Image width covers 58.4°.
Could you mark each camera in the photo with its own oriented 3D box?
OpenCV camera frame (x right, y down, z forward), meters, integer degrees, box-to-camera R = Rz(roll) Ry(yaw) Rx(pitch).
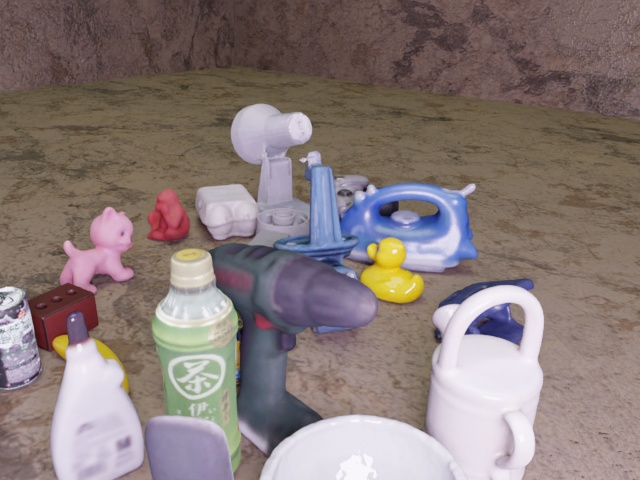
[{"bbox_3d":[0.083,-0.068,1.089,0.137,0.101,0.143,-3,24,-11],"label":"camera"}]

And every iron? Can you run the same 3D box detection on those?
[{"bbox_3d":[0.137,-0.036,0.968,0.258,0.141,0.118,5,24,6],"label":"iron"}]

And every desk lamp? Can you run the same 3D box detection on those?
[{"bbox_3d":[-0.080,-0.156,1.134,0.118,0.214,0.202,-16,30,-36],"label":"desk lamp"}]

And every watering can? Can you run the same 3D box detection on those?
[{"bbox_3d":[0.148,0.125,0.533,0.101,0.194,0.172,-13,28,-30],"label":"watering can"}]

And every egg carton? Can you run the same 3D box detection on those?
[{"bbox_3d":[-0.177,-0.057,1.079,0.107,0.069,0.150,-8,25,-21],"label":"egg carton"}]

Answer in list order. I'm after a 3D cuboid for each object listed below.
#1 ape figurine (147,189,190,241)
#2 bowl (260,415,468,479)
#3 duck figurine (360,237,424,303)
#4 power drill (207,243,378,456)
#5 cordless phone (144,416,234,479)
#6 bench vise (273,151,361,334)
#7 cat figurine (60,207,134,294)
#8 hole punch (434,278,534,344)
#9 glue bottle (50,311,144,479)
[{"bbox_3d":[-0.270,-0.046,1.020,0.076,0.092,0.077,-11,27,-27],"label":"ape figurine"},{"bbox_3d":[0.034,0.221,0.454,0.167,0.075,0.167,2,24,-1],"label":"bowl"},{"bbox_3d":[0.110,0.040,0.861,0.104,0.086,0.078,22,30,38],"label":"duck figurine"},{"bbox_3d":[-0.038,0.101,0.556,0.076,0.208,0.228,-20,32,-41],"label":"power drill"},{"bbox_3d":[-0.120,0.184,0.387,0.147,0.185,0.094,3,24,2],"label":"cordless phone"},{"bbox_3d":[0.017,0.000,0.777,0.122,0.220,0.206,-15,29,-33],"label":"bench vise"},{"bbox_3d":[-0.329,0.007,0.861,0.067,0.118,0.128,16,27,29],"label":"cat figurine"},{"bbox_3d":[0.214,0.088,0.753,0.100,0.091,0.109,22,31,38],"label":"hole punch"},{"bbox_3d":[-0.201,0.138,0.501,0.078,0.173,0.037,-14,28,-32],"label":"glue bottle"}]
